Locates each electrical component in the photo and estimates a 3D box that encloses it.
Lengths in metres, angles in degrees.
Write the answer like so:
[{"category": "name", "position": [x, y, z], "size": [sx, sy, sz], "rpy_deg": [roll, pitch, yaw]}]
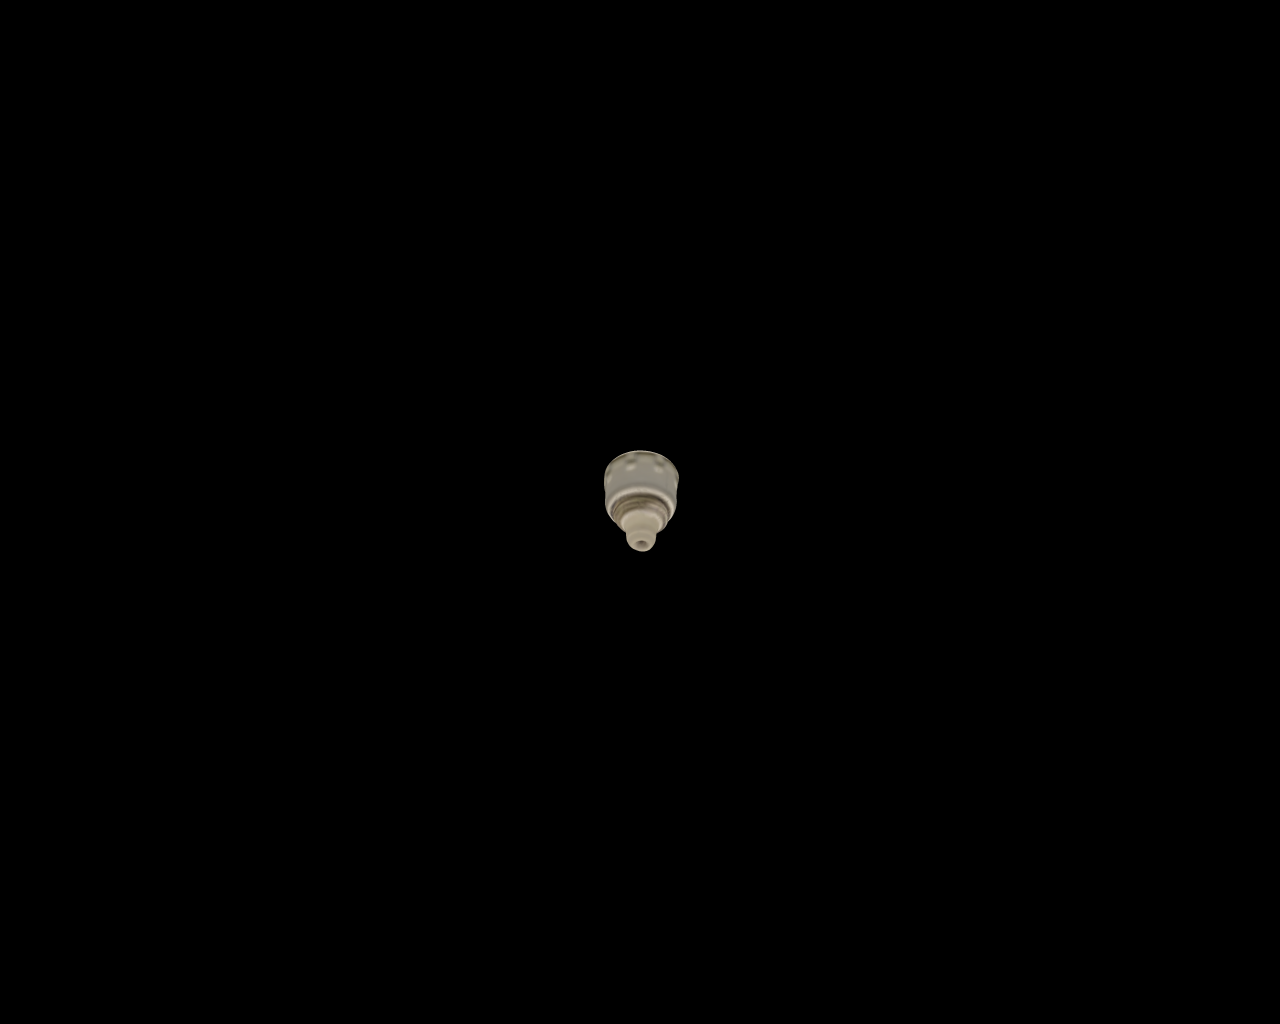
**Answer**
[{"category": "electrical component", "position": [0.001, -0.003, 0.650], "size": [0.048, 0.062, 0.048], "rpy_deg": [0, -42, 0]}]
